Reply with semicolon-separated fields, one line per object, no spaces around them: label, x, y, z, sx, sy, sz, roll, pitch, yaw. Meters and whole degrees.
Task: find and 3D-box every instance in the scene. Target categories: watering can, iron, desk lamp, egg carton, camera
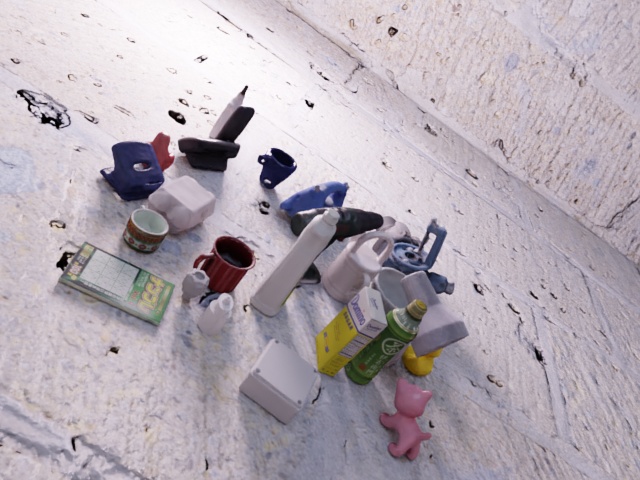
watering can;0.093;0.045;1.339;0.101;0.194;0.172;6;42;-43
iron;0.015;-0.107;1.519;0.118;0.141;0.259;46;30;14
desk lamp;0.190;0.183;1.234;0.118;0.213;0.203;-2;48;-49
egg carton;-0.290;-0.075;1.214;0.107;0.069;0.150;39;30;1
camera;0.223;-0.007;1.648;0.144;0.100;0.136;21;34;-27

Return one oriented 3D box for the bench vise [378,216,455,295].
bench vise;0.283;0.049;1.515;0.208;0.219;0.121;29;31;-16

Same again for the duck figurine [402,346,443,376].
duck figurine;0.244;0.259;1.316;0.105;0.086;0.077;-9;54;-52

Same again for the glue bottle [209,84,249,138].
glue bottle;-0.237;-0.348;1.546;0.037;0.173;0.078;38;29;0

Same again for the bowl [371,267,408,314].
bowl;0.184;0.151;1.412;0.168;0.074;0.167;27;31;-18

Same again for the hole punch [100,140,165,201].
hole punch;-0.380;-0.146;1.192;0.101;0.091;0.109;46;31;14

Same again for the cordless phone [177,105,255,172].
cordless phone;-0.250;-0.267;1.407;0.148;0.185;0.094;-5;50;-50

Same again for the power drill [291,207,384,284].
power drill;0.012;0.005;1.292;0.230;0.208;0.075;6;42;-43

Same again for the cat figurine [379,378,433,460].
cat figurine;0.175;0.337;1.101;0.067;0.117;0.127;17;36;-33

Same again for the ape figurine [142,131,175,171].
ape figurine;-0.363;-0.204;1.291;0.078;0.092;0.076;33;30;-8

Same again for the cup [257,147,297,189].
cup;-0.130;-0.185;1.515;0.118;0.095;0.091;5;43;-44
